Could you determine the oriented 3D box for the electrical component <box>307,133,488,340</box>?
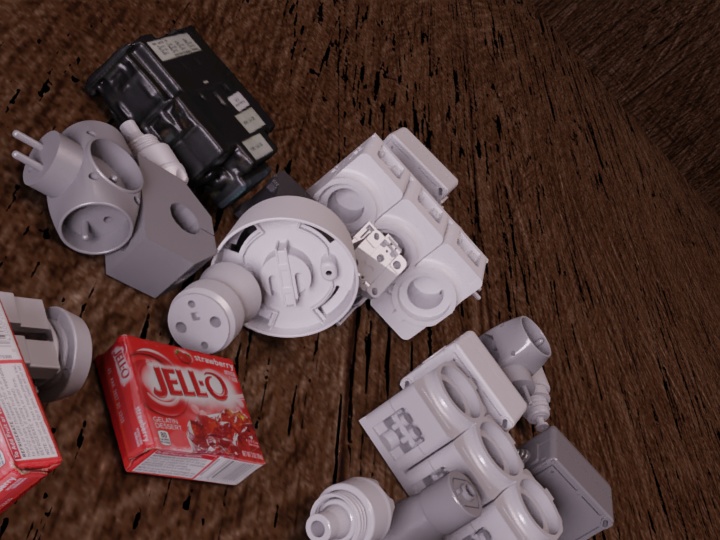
[{"bbox_3d":[0.025,-0.026,0.913,0.150,0.089,0.061,47,24,-11],"label":"electrical component"}]

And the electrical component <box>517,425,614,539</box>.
[{"bbox_3d":[0.160,0.178,0.902,0.096,0.062,0.061,47,24,-12],"label":"electrical component"}]

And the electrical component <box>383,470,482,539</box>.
[{"bbox_3d":[0.049,0.163,0.717,0.044,0.065,0.044,41,26,-25],"label":"electrical component"}]

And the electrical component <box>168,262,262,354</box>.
[{"bbox_3d":[-0.092,0.024,0.683,0.045,0.045,0.055,50,24,-6],"label":"electrical component"}]

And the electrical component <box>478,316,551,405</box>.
[{"bbox_3d":[0.132,0.093,0.955,0.043,0.077,0.079,31,31,-40],"label":"electrical component"}]

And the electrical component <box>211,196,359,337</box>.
[{"bbox_3d":[-0.050,-0.001,0.733,0.099,0.099,0.064,45,18,-16],"label":"electrical component"}]

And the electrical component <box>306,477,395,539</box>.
[{"bbox_3d":[-0.009,0.151,0.656,0.062,0.043,0.043,0,56,-60],"label":"electrical component"}]

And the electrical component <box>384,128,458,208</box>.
[{"bbox_3d":[0.052,-0.087,1.072,0.096,0.061,0.061,45,24,1],"label":"electrical component"}]

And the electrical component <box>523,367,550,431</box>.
[{"bbox_3d":[0.161,0.117,1.019,0.040,0.040,0.078,31,31,-40],"label":"electrical component"}]

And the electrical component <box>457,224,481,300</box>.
[{"bbox_3d":[0.093,-0.002,1.060,0.079,0.044,0.077,45,24,-14],"label":"electrical component"}]

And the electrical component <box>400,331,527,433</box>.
[{"bbox_3d":[0.090,0.106,0.879,0.096,0.062,0.061,54,23,4],"label":"electrical component"}]

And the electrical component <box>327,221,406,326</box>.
[{"bbox_3d":[0.000,0.000,0.847,0.042,0.064,0.081,47,66,-9],"label":"electrical component"}]

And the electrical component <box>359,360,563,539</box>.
[{"bbox_3d":[0.080,0.148,0.801,0.150,0.062,0.089,56,24,8],"label":"electrical component"}]

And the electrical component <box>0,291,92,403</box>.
[{"bbox_3d":[-0.166,0.040,0.526,0.055,0.048,0.066,10,46,-46],"label":"electrical component"}]

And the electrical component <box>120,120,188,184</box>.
[{"bbox_3d":[-0.146,-0.077,0.742,0.061,0.035,0.035,56,24,14],"label":"electrical component"}]

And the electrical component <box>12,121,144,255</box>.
[{"bbox_3d":[-0.175,-0.059,0.650,0.079,0.044,0.077,31,31,-39],"label":"electrical component"}]
